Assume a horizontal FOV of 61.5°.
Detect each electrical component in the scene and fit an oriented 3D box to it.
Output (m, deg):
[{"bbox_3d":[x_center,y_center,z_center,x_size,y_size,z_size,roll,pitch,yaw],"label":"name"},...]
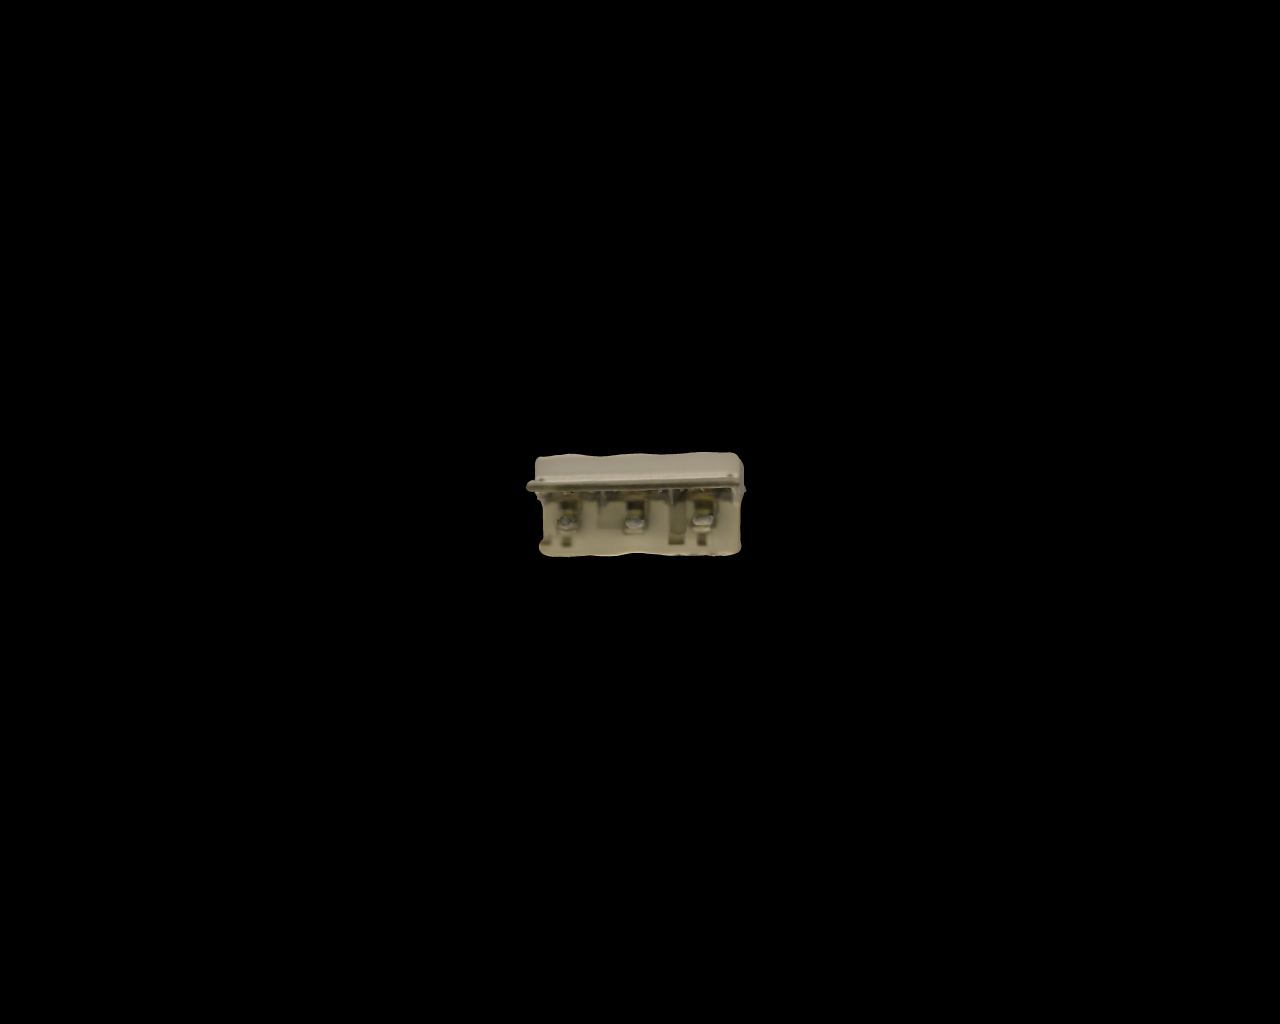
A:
[{"bbox_3d":[0.001,-0.003,0.650,0.121,0.063,0.079,0,0,9],"label":"electrical component"}]
